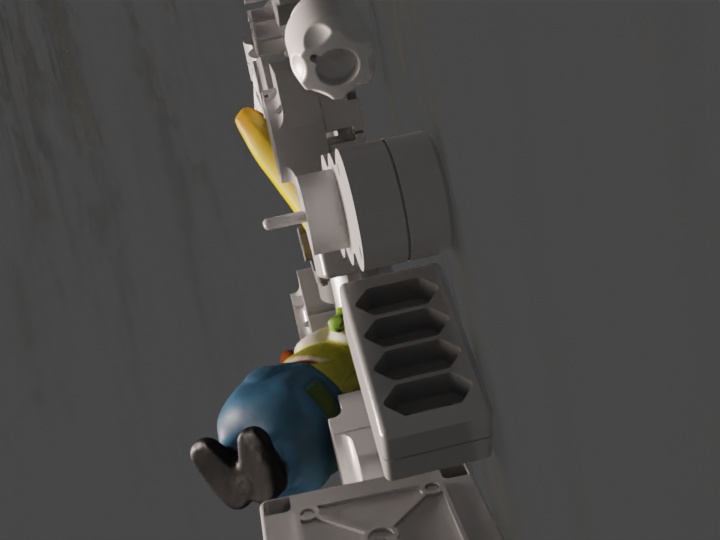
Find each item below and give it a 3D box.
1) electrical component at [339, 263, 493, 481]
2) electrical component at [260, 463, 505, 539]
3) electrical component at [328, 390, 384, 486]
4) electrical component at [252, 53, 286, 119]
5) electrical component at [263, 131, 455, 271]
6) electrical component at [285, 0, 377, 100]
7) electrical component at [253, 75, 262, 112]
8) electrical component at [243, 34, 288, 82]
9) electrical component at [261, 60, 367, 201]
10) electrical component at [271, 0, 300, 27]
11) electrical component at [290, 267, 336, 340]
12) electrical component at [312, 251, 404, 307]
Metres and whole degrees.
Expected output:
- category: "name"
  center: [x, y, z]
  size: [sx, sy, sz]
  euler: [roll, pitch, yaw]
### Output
- category: "electrical component"
  center: [0.025, 0.055, 0.482]
  size: [0.075, 0.047, 0.083]
  euler: [83, 173, -50]
- category: "electrical component"
  center: [0.013, 0.145, 0.493]
  size: [0.108, 0.109, 0.056]
  euler: [-115, 15, -69]
- category: "electrical component"
  center: [0.028, 0.148, 0.608]
  size: [0.089, 0.062, 0.150]
  euler: [-117, 16, -72]
- category: "electrical component"
  center: [-0.044, -0.131, 0.747]
  size: [0.045, 0.055, 0.045]
  euler: [167, 90, -85]
- category: "electrical component"
  center: [-0.008, -0.028, 0.485]
  size: [0.138, 0.074, 0.052]
  euler: [-143, 41, -83]
- category: "electrical component"
  center: [-0.017, -0.118, 0.538]
  size: [0.043, 0.043, 0.062]
  euler: [82, 174, -45]
- category: "electrical component"
  center: [-0.050, -0.113, 0.837]
  size: [0.089, 0.050, 0.055]
  euler: [99, 150, -66]
- category: "electrical component"
  center: [-0.071, -0.190, 0.928]
  size: [0.138, 0.052, 0.073]
  euler: [-113, 11, -61]
- category: "electrical component"
  center: [-0.028, -0.087, 0.677]
  size: [0.050, 0.056, 0.089]
  euler: [-115, 14, -69]
- category: "electrical component"
  center: [-0.049, -0.171, 0.587]
  size: [0.138, 0.074, 0.052]
  euler: [143, 114, -85]
- category: "electrical component"
  center: [-0.012, 0.076, 0.884]
  size: [0.089, 0.062, 0.150]
  euler: [83, 173, -50]
- category: "electrical component"
  center: [0.000, 0.000, 0.629]
  size: [0.083, 0.047, 0.075]
  euler: [-178, 76, -85]
